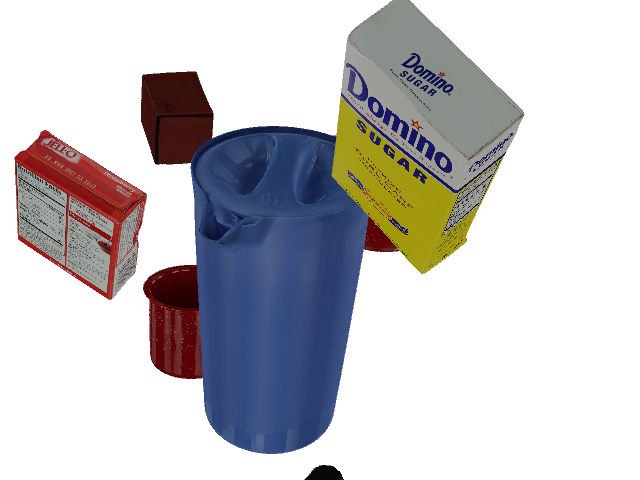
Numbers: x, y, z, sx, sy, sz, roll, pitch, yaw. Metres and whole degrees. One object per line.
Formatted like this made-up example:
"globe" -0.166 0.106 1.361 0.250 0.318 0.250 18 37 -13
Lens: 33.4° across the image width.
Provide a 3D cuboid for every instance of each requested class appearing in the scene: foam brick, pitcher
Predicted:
"foam brick" -0.131 -0.112 0.966 0.053 0.051 0.078 -5 38 -17
"pitcher" -0.027 0.039 0.830 0.149 0.243 0.145 -3 34 -11

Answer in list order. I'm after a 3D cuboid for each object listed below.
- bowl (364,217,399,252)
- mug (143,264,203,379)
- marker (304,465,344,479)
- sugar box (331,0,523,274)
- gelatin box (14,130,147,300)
"bowl" 0.055 -0.034 1.006 0.162 0.055 0.162 5 27 -3
"mug" -0.116 0.084 1.027 0.117 0.081 0.093 25 33 37
"marker" -0.023 0.129 0.456 0.020 0.020 0.120 0 17 31
"sugar box" 0.052 -0.052 0.605 0.048 0.093 0.176 -39 -15 -12
"gelatin box" -0.144 -0.014 0.636 0.073 0.030 0.089 32 -36 8
